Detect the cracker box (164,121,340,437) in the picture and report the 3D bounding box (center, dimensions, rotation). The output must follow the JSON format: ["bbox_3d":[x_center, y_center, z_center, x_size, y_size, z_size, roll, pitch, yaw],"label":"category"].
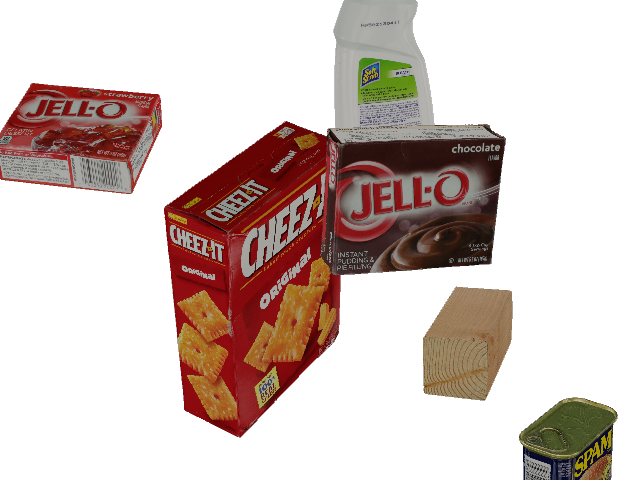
[{"bbox_3d":[-0.048,0.033,0.900,0.072,0.214,0.164,22,41,26],"label":"cracker box"}]

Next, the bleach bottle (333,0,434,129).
[{"bbox_3d":[0.064,-0.134,0.992,0.102,0.251,0.068,-10,30,-13],"label":"bleach bottle"}]

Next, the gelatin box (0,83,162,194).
[{"bbox_3d":[-0.152,-0.066,0.675,0.089,0.030,0.073,7,41,6],"label":"gelatin box"}]

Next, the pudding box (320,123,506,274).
[{"bbox_3d":[0.059,-0.028,0.693,0.113,0.090,0.039,-5,26,-15],"label":"pudding box"}]

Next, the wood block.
[{"bbox_3d":[0.217,0.145,1.550,0.091,0.090,0.205,4,19,18],"label":"wood block"}]

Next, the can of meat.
[{"bbox_3d":[0.225,0.204,0.967,0.058,0.084,0.101,14,26,39],"label":"can of meat"}]
